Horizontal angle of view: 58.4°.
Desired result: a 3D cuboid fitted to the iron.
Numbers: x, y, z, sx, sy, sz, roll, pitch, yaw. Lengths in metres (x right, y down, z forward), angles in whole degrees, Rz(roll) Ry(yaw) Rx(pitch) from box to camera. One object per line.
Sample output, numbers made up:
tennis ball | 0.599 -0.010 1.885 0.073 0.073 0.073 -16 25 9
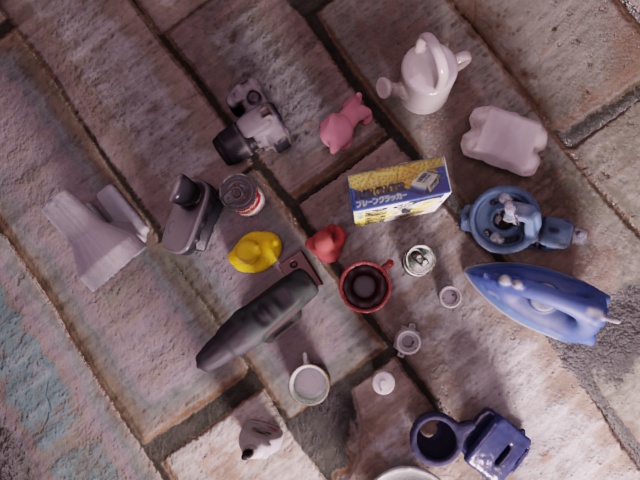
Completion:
iron | 0.384 0.098 1.003 0.258 0.141 0.119 20 87 5

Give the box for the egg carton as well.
egg carton | 0.342 -0.185 1.066 0.150 0.069 0.107 20 87 5

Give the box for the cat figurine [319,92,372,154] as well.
cat figurine | 0.042 -0.218 1.064 0.067 0.118 0.128 35 88 6

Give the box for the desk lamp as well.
desk lamp | -0.394 -0.010 1.027 0.118 0.213 0.203 -41 84 0

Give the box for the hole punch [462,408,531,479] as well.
hole punch | 0.312 0.366 1.010 0.101 0.091 0.109 39 89 6

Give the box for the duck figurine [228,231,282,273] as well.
duck figurine | -0.124 0.020 1.071 0.104 0.086 0.077 -23 84 2

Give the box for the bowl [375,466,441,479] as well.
bowl | 0.155 0.478 1.019 0.167 0.075 0.167 0 85 4

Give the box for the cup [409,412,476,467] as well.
cup | 0.213 0.339 1.017 0.117 0.095 0.092 -23 84 2

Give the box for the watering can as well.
watering can | 0.188 -0.296 1.023 0.173 0.194 0.101 -45 83 -1

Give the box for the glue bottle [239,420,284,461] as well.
glue bottle | -0.112 0.356 0.998 0.078 0.173 0.037 13 86 5

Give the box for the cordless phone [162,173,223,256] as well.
cordless phone | -0.252 -0.048 1.035 0.094 0.185 0.148 16 86 5

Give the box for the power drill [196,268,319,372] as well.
power drill | -0.099 0.140 0.998 0.229 0.208 0.075 -40 83 0

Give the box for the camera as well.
camera | -0.143 -0.216 1.085 0.137 0.101 0.143 -32 84 1

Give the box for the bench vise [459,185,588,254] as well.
bench vise | 0.356 -0.041 0.977 0.207 0.220 0.121 -5 85 4

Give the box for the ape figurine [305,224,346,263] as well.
ape figurine | 0.010 0.004 1.060 0.077 0.092 0.076 -3 85 4
